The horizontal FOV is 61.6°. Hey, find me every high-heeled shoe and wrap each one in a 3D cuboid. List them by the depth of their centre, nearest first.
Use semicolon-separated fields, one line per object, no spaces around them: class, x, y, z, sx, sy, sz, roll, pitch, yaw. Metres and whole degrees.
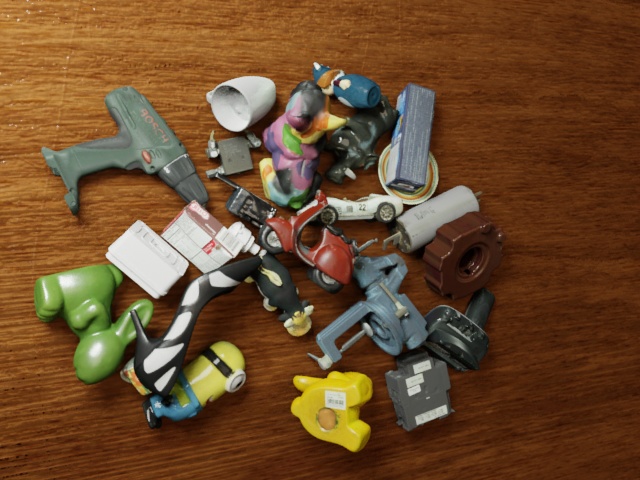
high-heeled shoe;-0.178;0.131;0.838;0.249;0.086;0.145;-26;93;-16

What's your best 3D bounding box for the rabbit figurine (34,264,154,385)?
rabbit figurine;-0.347;0.131;0.830;0.159;0.121;0.170;-13;82;-39

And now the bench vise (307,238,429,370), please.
bench vise;0.079;0.135;0.979;0.240;0.129;0.223;-36;98;-21

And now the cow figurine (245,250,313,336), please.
cow figurine;-0.063;0.096;0.936;0.068;0.098;0.167;-38;96;-16

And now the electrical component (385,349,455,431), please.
electrical component;0.194;0.286;1.047;0.115;0.058;0.134;-12;93;-21

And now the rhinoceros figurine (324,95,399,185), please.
rhinoceros figurine;0.071;-0.189;1.009;0.112;0.073;0.190;45;74;-24

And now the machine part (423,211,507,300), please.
machine part;0.282;0.034;1.046;0.179;0.056;0.179;-16;125;-24

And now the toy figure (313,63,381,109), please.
toy figure;0.039;-0.278;0.967;0.058;0.155;0.064;-49;143;-13

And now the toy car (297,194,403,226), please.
toy car;0.056;-0.055;0.995;0.202;0.073;0.056;-4;94;-20

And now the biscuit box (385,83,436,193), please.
biscuit box;0.175;-0.195;1.028;0.063;0.059;0.202;14;75;-13

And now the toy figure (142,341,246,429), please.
toy figure;-0.207;0.239;0.894;0.180;0.082;0.089;-26;100;-16

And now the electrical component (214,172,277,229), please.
electrical component;-0.136;-0.067;0.923;0.119;0.075;0.047;30;91;-21

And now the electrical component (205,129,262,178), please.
electrical component;-0.153;-0.153;0.938;0.102;0.045;0.078;-10;91;-19

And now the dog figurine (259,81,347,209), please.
dog figurine;-0.030;-0.152;0.891;0.108;0.219;0.191;1;88;-16

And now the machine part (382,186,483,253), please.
machine part;0.224;-0.042;1.052;0.243;0.079;0.079;-24;97;-18

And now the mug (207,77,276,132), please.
mug;-0.133;-0.243;0.928;0.107;0.110;0.080;-41;137;-47

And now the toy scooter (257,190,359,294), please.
toy scooter;-0.002;-0.003;0.909;0.184;0.075;0.135;36;89;-15

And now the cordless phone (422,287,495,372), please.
cordless phone;0.285;0.157;1.081;0.146;0.089;0.184;36;67;-15

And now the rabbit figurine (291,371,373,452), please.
rabbit figurine;0.032;0.286;0.950;0.162;0.173;0.121;-9;92;25

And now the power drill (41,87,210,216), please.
power drill;-0.315;-0.116;0.862;0.207;0.086;0.232;-28;97;-14
